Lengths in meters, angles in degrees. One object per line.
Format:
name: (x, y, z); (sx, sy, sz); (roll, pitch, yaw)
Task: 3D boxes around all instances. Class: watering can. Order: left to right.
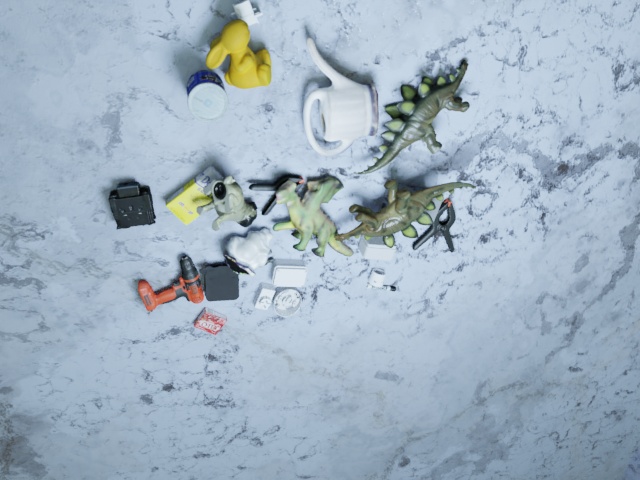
watering can: (0.061, -0.401, 1.460); (0.225, 0.340, 0.106); (-9, 31, -12)

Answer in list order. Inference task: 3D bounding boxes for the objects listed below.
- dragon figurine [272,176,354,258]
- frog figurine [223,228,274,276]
dragon figurine: (0.005, -0.082, 1.637); (0.408, 0.240, 0.124); (14, 19, -41)
frog figurine: (-0.225, 0.028, 1.634); (0.137, 0.162, 0.120); (29, -30, 3)
